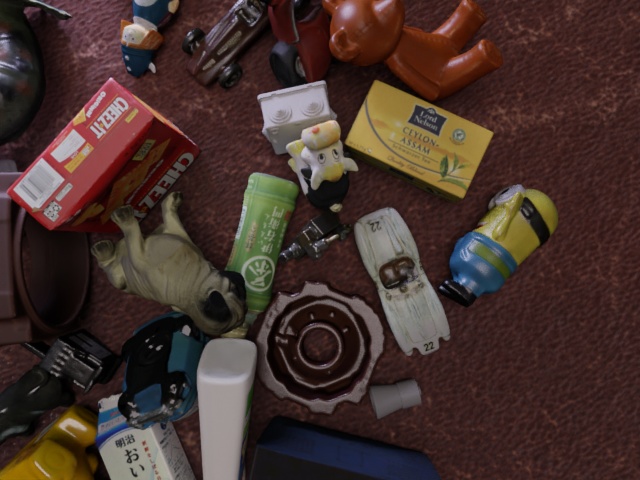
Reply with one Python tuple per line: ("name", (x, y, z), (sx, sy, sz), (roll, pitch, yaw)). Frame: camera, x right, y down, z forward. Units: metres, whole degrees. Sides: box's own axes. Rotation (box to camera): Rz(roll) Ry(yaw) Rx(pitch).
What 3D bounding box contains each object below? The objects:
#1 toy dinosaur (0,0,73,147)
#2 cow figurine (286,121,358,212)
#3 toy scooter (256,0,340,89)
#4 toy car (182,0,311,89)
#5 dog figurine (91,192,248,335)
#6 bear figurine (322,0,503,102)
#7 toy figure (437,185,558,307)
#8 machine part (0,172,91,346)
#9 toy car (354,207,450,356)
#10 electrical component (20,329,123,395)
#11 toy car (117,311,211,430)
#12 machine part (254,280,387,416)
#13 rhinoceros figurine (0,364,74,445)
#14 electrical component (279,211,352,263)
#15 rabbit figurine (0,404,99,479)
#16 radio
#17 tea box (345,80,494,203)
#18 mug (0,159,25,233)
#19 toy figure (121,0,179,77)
("toy dinosaur", (-0.420, -0.210, 0.682), (0.192, 0.131, 0.404), (-7, 79, -4))
("cow figurine", (0.005, -0.084, 0.667), (0.068, 0.167, 0.098), (-21, 86, -4))
("toy scooter", (-0.013, -0.292, 0.699), (0.135, 0.075, 0.183), (-33, 129, -17))
("toy car", (-0.104, -0.298, 0.738), (0.202, 0.053, 0.089), (-45, 90, -1))
("dog figurine", (-0.186, 0.060, 0.678), (0.121, 0.172, 0.190), (-28, 76, -36))
("bear figurine", (0.108, -0.253, 0.660), (0.195, 0.132, 0.120), (21, 50, -35))
("toy figure", (0.231, 0.009, 0.699), (0.089, 0.082, 0.180), (39, 82, -16))
("machine part", (-0.361, 0.023, 0.661), (0.087, 0.201, 0.201), (-4, 88, -2))
("toy car", (0.108, 0.056, 0.713), (0.073, 0.056, 0.201), (-23, 87, 1))
("electrical component", (-0.334, 0.151, 0.720), (0.119, 0.075, 0.047), (33, 90, 6))
("toy car", (-0.189, 0.174, 0.693), (0.109, 0.162, 0.102), (-26, 130, 9))
("machine part", (0.000, 0.140, 0.715), (0.179, 0.056, 0.179), (0, 88, 4))
("rhinoceros figurine", (-0.419, 0.239, 0.702), (0.190, 0.112, 0.073), (-36, 89, -7))
("electrical component", (-0.001, -0.002, 0.704), (0.045, 0.102, 0.078), (47, 116, 5))
("rabbit figurine", (-0.324, 0.333, 0.696), (0.162, 0.122, 0.173), (-45, 105, 3))
("radio", (0.031, 0.294, 0.670), (0.230, 0.131, 0.073), (14, 89, 2))
("tea box", (0.127, -0.128, 0.713), (0.170, 0.068, 0.098), (24, 90, 4))
("mug", (-0.458, -0.046, 0.730), (0.110, 0.081, 0.107), (-16, 94, 0))
("toy figure", (-0.239, -0.303, 0.743), (0.064, 0.057, 0.154), (21, 90, 42))
